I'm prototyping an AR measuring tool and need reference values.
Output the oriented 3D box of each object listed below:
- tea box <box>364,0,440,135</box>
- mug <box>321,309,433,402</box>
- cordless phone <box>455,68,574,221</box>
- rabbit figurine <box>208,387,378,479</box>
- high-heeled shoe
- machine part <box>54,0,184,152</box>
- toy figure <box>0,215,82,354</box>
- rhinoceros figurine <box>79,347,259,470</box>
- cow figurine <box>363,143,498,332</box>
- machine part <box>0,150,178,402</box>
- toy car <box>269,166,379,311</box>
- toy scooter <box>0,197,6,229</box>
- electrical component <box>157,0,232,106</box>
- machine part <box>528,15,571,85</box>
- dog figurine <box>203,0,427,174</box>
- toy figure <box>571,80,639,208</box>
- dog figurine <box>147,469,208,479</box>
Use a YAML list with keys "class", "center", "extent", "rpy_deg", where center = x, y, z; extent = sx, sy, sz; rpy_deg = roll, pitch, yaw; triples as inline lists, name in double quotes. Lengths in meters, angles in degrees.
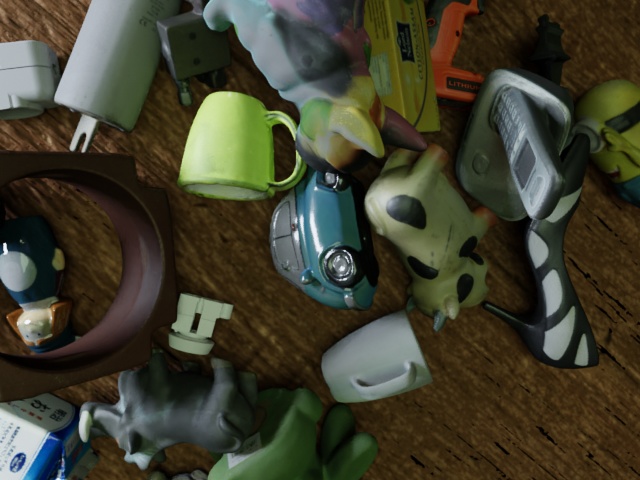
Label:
- class: "tea box"
  center: [0.053, -0.182, 0.536]
  extent: [0.068, 0.098, 0.169]
  rpy_deg: [-14, 98, -47]
- class: "mug"
  center: [0.058, 0.135, 0.566]
  extent: [0.107, 0.110, 0.080]
  rpy_deg: [-23, 108, 9]
- class: "cordless phone"
  center: [0.188, -0.061, 0.505]
  extent: [0.089, 0.184, 0.146]
  rpy_deg: [9, 133, 1]
- class: "rabbit figurine"
  center: [-0.022, 0.237, 0.572]
  extent: [0.159, 0.121, 0.170]
  rpy_deg: [-35, 116, -11]
- class: "high-heeled shoe"
  center: [0.283, 0.022, 0.587]
  extent: [0.145, 0.086, 0.248]
  rpy_deg: [24, 106, 7]
- class: "machine part"
  center: [-0.189, -0.195, 0.520]
  extent: [0.079, 0.079, 0.243]
  rpy_deg: [23, 90, -9]
- class: "toy figure"
  center: [-0.284, 0.054, 0.537]
  extent: [0.064, 0.058, 0.154]
  rpy_deg: [-6, 98, 33]
- class: "rhinoceros figurine"
  center: [-0.150, 0.169, 0.533]
  extent: [0.190, 0.073, 0.112]
  rpy_deg: [-5, 65, 20]
- class: "cow figurine"
  center: [0.116, 0.006, 0.556]
  extent: [0.127, 0.086, 0.194]
  rpy_deg: [-48, 121, -6]
- class: "machine part"
  center: [-0.236, 0.024, 0.478]
  extent: [0.201, 0.087, 0.201]
  rpy_deg: [-8, 98, -46]
- class: "toy car"
  center: [-0.001, -0.002, 0.549]
  extent: [0.103, 0.109, 0.161]
  rpy_deg: [-13, 84, 14]
- class: "toy scooter"
  center: [-0.394, -0.024, 0.505]
  extent: [0.184, 0.075, 0.135]
  rpy_deg: [-36, 82, 4]
- class: "electrical component"
  center: [-0.119, -0.192, 0.525]
  extent: [0.078, 0.045, 0.102]
  rpy_deg: [-29, 137, -20]
- class: "machine part"
  center: [0.249, -0.166, 0.583]
  extent: [0.039, 0.084, 0.138]
  rpy_deg: [3, 102, 27]
- class: "dog figurine"
  center: [0.016, -0.165, 0.459]
  extent: [0.219, 0.108, 0.191]
  rpy_deg: [50, 126, 16]
- class: "toy figure"
  center: [0.355, -0.097, 0.600]
  extent: [0.180, 0.082, 0.089]
  rpy_deg: [41, 76, -4]
- class: "dog figurine"
  center: [-0.122, 0.323, 0.508]
  extent: [0.172, 0.190, 0.121]
  rpy_deg: [41, 88, -7]
